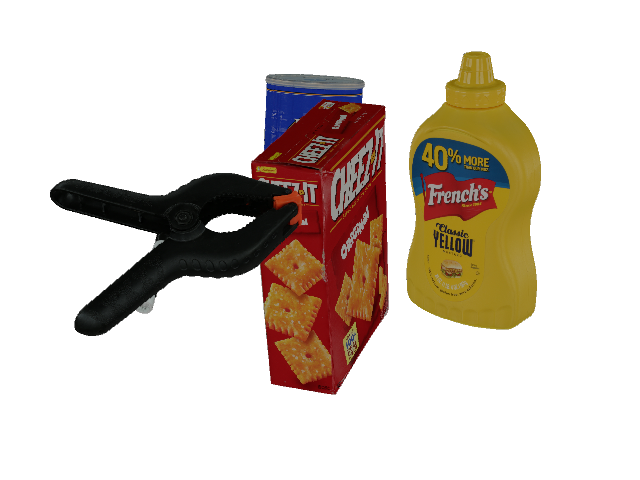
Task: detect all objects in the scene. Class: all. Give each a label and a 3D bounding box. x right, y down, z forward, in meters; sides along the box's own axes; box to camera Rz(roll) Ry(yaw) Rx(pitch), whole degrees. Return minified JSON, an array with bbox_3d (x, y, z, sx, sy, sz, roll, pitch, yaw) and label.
[{"bbox_3d":[-0.165,0.026,1.069,0.020,0.020,0.121,0,39,6],"label":"marker"},{"bbox_3d":[0.008,0.002,0.949,0.072,0.214,0.164,7,28,19],"label":"cracker box"},{"bbox_3d":[-0.101,-0.012,0.726,0.171,0.120,0.039,-19,-25,-16],"label":"clamp"},{"bbox_3d":[-0.009,-0.101,1.122,0.103,0.140,0.103,3,13,-1],"label":"coffee can"},{"bbox_3d":[0.108,-0.037,0.755,0.096,0.192,0.058,17,28,38],"label":"mustard bottle"}]
